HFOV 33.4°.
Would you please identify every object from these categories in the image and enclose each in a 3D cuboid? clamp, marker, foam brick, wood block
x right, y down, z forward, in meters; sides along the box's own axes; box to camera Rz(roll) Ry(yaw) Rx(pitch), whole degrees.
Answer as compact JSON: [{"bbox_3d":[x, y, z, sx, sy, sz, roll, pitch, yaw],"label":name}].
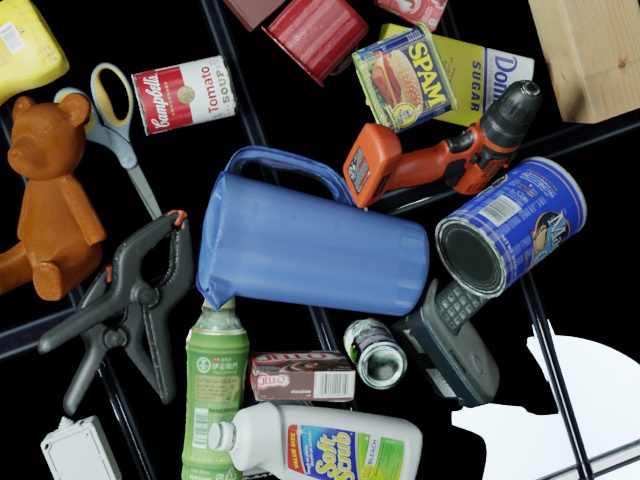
[{"bbox_3d":[-0.238,0.115,1.188,0.120,0.039,0.171,-14,96,-23],"label":"clamp"},{"bbox_3d":[-0.188,0.068,1.168,0.164,0.036,0.210,35,77,-26],"label":"clamp"},{"bbox_3d":[-0.081,0.271,1.249,0.121,0.020,0.020,-8,100,-7],"label":"marker"},{"bbox_3d":[-0.079,-0.271,1.150,0.051,0.053,0.078,-41,103,-1],"label":"foam brick"},{"bbox_3d":[0.300,-0.243,1.194,0.090,0.090,0.206,-19,101,-7],"label":"wood block"}]

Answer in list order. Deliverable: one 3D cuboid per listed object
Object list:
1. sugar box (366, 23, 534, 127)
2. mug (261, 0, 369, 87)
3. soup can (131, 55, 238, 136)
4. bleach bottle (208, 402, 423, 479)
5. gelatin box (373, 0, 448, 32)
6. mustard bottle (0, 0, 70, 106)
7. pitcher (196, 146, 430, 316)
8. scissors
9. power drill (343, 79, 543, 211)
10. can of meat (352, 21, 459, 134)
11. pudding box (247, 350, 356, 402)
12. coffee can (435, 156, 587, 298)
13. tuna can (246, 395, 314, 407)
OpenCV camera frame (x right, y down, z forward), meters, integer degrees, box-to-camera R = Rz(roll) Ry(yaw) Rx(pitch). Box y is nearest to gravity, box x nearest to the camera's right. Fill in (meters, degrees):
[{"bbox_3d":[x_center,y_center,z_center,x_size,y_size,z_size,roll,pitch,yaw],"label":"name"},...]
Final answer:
[{"bbox_3d":[0.147,-0.179,1.202,0.176,0.048,0.093,11,98,-9],"label":"sugar box"},{"bbox_3d":[0.004,-0.221,1.153,0.081,0.093,0.117,-46,141,7],"label":"mug"},{"bbox_3d":[-0.146,-0.156,1.150,0.102,0.068,0.068,-14,100,-8],"label":"soup can"},{"bbox_3d":[-0.008,0.238,1.193,0.250,0.068,0.102,11,95,-29],"label":"bleach bottle"},{"bbox_3d":[0.111,-0.287,1.188,0.073,0.030,0.089,25,93,-11],"label":"gelatin box"},{"bbox_3d":[-0.366,-0.172,1.115,0.191,0.058,0.096,-31,81,-2],"label":"mustard bottle"},{"bbox_3d":[-0.008,0.001,1.172,0.242,0.145,0.149,11,116,-14],"label":"pitcher"},{"bbox_3d":[-0.231,-0.092,1.173,0.096,0.016,0.202,-11,100,-5],"label":"scissors"},{"bbox_3d":[0.130,-0.099,1.135,0.187,0.185,0.057,-9,62,-22],"label":"power drill"},{"bbox_3d":[0.090,-0.171,1.142,0.084,0.057,0.102,-23,106,1],"label":"can of meat"},{"bbox_3d":[-0.023,0.152,1.204,0.113,0.090,0.039,3,99,-10],"label":"pudding box"},{"bbox_3d":[0.212,-0.015,1.184,0.140,0.103,0.103,-35,103,-27],"label":"coffee can"},{"bbox_3d":[-0.046,0.210,1.237,0.086,0.034,0.086,-1,99,-9],"label":"tuna can"}]
